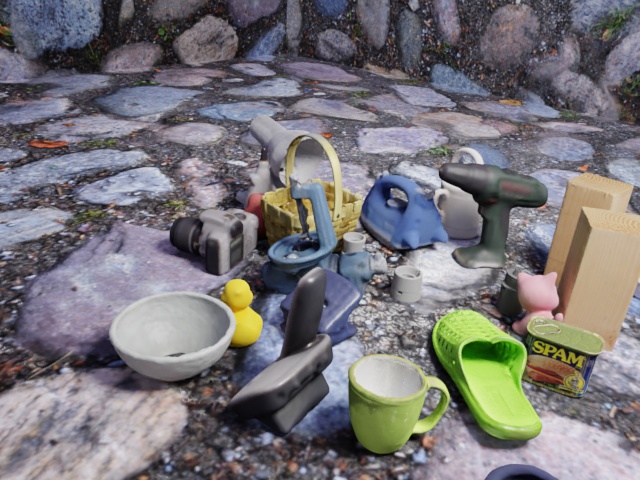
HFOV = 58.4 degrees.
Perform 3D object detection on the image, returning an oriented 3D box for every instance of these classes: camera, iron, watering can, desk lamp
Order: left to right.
[{"bbox_3d":[-0.204,-0.016,1.091,0.136,0.101,0.143,14,27,18],"label":"camera"},{"bbox_3d":[-0.097,-0.161,1.278,0.118,0.214,0.202,-19,34,-39],"label":"desk lamp"},{"bbox_3d":[0.164,-0.079,1.235,0.119,0.141,0.257,-10,30,-28],"label":"iron"},{"bbox_3d":[0.319,-0.110,1.266,0.100,0.194,0.173,23,32,33],"label":"watering can"}]

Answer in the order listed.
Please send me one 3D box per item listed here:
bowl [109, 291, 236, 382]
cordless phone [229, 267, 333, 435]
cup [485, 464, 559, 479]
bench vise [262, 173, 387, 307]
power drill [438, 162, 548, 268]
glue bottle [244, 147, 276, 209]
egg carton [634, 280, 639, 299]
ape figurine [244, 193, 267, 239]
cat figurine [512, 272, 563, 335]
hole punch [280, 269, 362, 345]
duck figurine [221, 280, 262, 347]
[{"bbox_3d":[-0.201,0.143,0.795,0.167,0.075,0.167,4,26,-2],"label":"bowl"},{"bbox_3d":[-0.042,0.131,0.720,0.094,0.185,0.148,17,29,24],"label":"cordless phone"},{"bbox_3d":[0.182,0.282,0.553,0.117,0.095,0.091,5,26,0],"label":"cup"},{"bbox_3d":[0.008,-0.002,0.962,0.207,0.220,0.121,3,26,-4],"label":"bench vise"},{"bbox_3d":[0.328,-0.051,1.130,0.230,0.208,0.075,-2,27,-13],"label":"power drill"},{"bbox_3d":[-0.123,-0.114,1.222,0.078,0.173,0.037,-10,30,-28],"label":"glue bottle"},{"bbox_3d":[0.647,0.062,1.113,0.107,0.069,0.150,9,26,8],"label":"egg carton"},{"bbox_3d":[-0.131,-0.054,1.190,0.077,0.092,0.076,15,28,21],"label":"ape figurine"},{"bbox_3d":[0.352,0.109,0.911,0.067,0.118,0.127,3,26,-3],"label":"cat figurine"},{"bbox_3d":[0.001,0.107,0.884,0.108,0.091,0.101,26,33,37],"label":"hole punch"},{"bbox_3d":[-0.126,0.104,0.874,0.078,0.086,0.104,-3,27,-16],"label":"duck figurine"}]
